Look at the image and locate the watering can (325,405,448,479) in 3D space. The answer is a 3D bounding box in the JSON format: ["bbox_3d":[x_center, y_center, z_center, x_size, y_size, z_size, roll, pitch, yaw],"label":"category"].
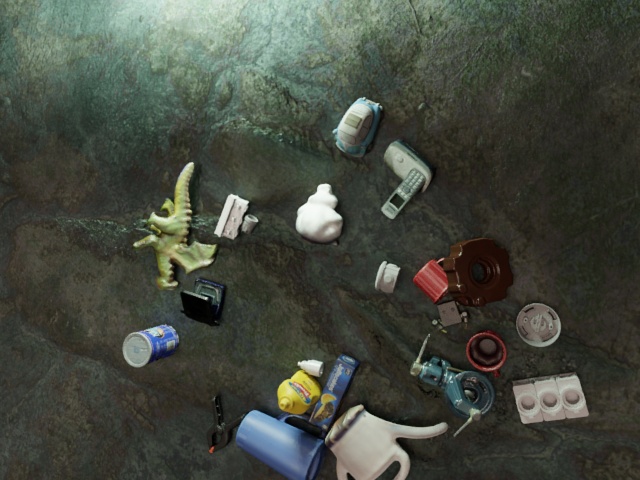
[{"bbox_3d":[0.154,0.531,1.359,0.226,0.104,0.344,44,105,15],"label":"watering can"}]

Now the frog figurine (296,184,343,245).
[{"bbox_3d":[0.004,-0.072,1.426,0.138,0.123,0.157,24,110,38],"label":"frog figurine"}]

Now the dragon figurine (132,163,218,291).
[{"bbox_3d":[-0.423,-0.012,1.606,0.243,0.123,0.406,36,103,-1],"label":"dragon figurine"}]
